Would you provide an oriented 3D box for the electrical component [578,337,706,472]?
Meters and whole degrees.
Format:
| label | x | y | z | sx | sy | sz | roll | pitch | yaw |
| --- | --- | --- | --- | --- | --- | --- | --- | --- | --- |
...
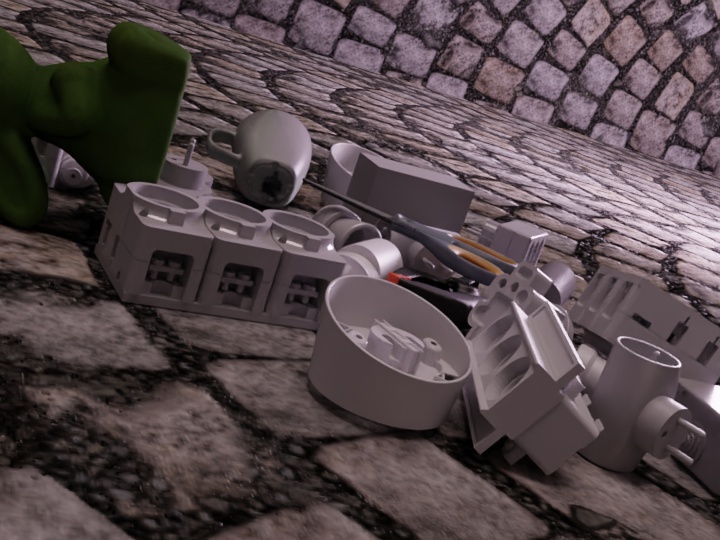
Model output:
| label | x | y | z | sx | sy | sz | roll | pitch | yaw |
| --- | --- | --- | --- | --- | --- | --- | --- | --- | --- |
| electrical component | 0.183 | 0.094 | 0.684 | 0.043 | 0.077 | 0.079 | 5 | 21 | -43 |

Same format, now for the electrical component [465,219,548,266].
| label | x | y | z | sx | sy | sz | roll | pitch | yaw |
| --- | --- | --- | --- | --- | --- | --- | --- | --- | --- |
| electrical component | 0.149 | -0.030 | 1.144 | 0.077 | 0.047 | 0.066 | 25 | 16 | 21 |

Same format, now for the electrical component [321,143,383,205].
| label | x | y | z | sx | sy | sz | roll | pitch | yaw |
| --- | --- | --- | --- | --- | --- | --- | --- | --- | --- |
| electrical component | 0.008 | -0.089 | 1.145 | 0.099 | 0.064 | 0.099 | 18 | 15 | -5 |

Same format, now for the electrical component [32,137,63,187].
| label | x | y | z | sx | sy | sz | roll | pitch | yaw |
| --- | --- | --- | --- | --- | --- | --- | --- | --- | --- |
| electrical component | -0.280 | -0.096 | 0.830 | 0.089 | 0.055 | 0.050 | 9 | 18 | -34 |

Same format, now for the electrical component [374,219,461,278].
| label | x | y | z | sx | sy | sz | roll | pitch | yaw |
| --- | --- | --- | --- | --- | --- | --- | --- | --- | --- |
| electrical component | 0.058 | -0.014 | 0.980 | 0.077 | 0.044 | 0.079 | 12 | 17 | -26 |

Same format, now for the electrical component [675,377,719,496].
| label | x | y | z | sx | sy | sz | roll | pitch | yaw |
| --- | --- | --- | --- | --- | --- | --- | --- | --- | --- |
| electrical component | 0.265 | 0.121 | 0.744 | 0.100 | 0.048 | 0.099 | 13 | 16 | -20 |

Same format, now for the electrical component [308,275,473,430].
| label | x | y | z | sx | sy | sz | roll | pitch | yaw |
| --- | --- | --- | --- | --- | --- | --- | --- | --- | --- |
| electrical component | 0.018 | 0.052 | 0.655 | 0.099 | 0.064 | 0.099 | 18 | 15 | -5 |

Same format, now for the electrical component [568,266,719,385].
| label | x | y | z | sx | sy | sz | roll | pitch | yaw |
| --- | --- | --- | --- | --- | --- | --- | --- | --- | --- |
| electrical component | 0.226 | 0.051 | 0.856 | 0.089 | 0.061 | 0.150 | 33 | 3 | -1 |

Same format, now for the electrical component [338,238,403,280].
| label | x | y | z | sx | sy | sz | roll | pitch | yaw |
| --- | --- | --- | --- | --- | --- | --- | --- | --- | --- |
| electrical component | 0.000 | 0.000 | 0.859 | 0.043 | 0.043 | 0.081 | 24 | 16 | 18 |

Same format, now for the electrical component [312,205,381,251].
| label | x | y | z | sx | sy | sz | roll | pitch | yaw |
| --- | --- | --- | --- | --- | --- | --- | --- | --- | --- |
| electrical component | -0.014 | -0.029 | 0.943 | 0.045 | 0.045 | 0.055 | 8 | 18 | -36 |

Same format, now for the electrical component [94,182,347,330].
| label | x | y | z | sx | sy | sz | roll | pitch | yaw |
| --- | --- | --- | --- | --- | --- | --- | --- | --- | --- |
| electrical component | -0.096 | -0.013 | 0.749 | 0.150 | 0.061 | 0.089 | 11 | 17 | -30 |

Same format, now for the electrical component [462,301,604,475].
| label | x | y | z | sx | sy | sz | roll | pitch | yaw |
| --- | --- | --- | --- | --- | --- | --- | --- | --- | --- |
| electrical component | 0.107 | 0.073 | 0.677 | 0.063 | 0.079 | 0.121 | 47 | 11 | -10 |

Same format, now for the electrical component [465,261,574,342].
| label | x | y | z | sx | sy | sz | roll | pitch | yaw |
| --- | --- | --- | --- | --- | --- | --- | --- | --- | --- |
| electrical component | 0.124 | 0.042 | 0.816 | 0.057 | 0.078 | 0.058 | 36 | 0 | -30 |

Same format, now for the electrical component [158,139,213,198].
| label | x | y | z | sx | sy | sz | roll | pitch | yaw |
| --- | --- | --- | --- | --- | --- | --- | --- | --- | --- |
| electrical component | -0.145 | -0.070 | 0.869 | 0.052 | 0.073 | 0.138 | 16 | 15 | -10 |

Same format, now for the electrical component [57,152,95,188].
| label | x | y | z | sx | sy | sz | roll | pitch | yaw |
| --- | --- | --- | --- | --- | --- | --- | --- | --- | --- |
| electrical component | -0.233 | -0.087 | 0.886 | 0.040 | 0.040 | 0.078 | 15 | 15 | -15 |

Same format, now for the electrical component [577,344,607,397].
| label | x | y | z | sx | sy | sz | roll | pitch | yaw |
| --- | --- | --- | --- | --- | --- | --- | --- | --- | --- |
| electrical component | 0.174 | 0.082 | 0.791 | 0.046 | 0.040 | 0.040 | 29 | 17 | 15 |
